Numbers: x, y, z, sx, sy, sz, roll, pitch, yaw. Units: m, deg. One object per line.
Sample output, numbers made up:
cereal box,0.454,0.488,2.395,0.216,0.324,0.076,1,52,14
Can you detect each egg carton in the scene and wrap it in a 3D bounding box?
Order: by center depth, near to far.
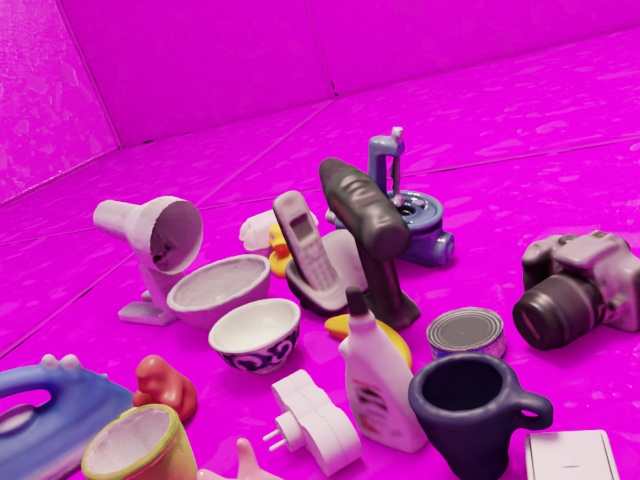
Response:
egg carton,-0.080,-0.018,1.114,0.150,0.069,0.107,-22,22,-12

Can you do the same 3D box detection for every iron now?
iron,-0.347,0.207,0.665,0.259,0.142,0.118,-27,23,-25

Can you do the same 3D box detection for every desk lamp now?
desk lamp,-0.279,0.030,0.947,0.202,0.214,0.118,-2,26,34

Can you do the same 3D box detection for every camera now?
camera,0.268,0.052,0.632,0.137,0.101,0.142,-25,23,-19

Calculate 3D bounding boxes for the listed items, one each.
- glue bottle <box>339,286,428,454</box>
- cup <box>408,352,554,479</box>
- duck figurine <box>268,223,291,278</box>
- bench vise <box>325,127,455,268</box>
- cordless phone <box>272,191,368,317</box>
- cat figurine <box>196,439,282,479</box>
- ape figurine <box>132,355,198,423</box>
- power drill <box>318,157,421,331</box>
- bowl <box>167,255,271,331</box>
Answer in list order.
glue bottle,0.051,0.118,0.536,0.077,0.173,0.037,2,29,41
cup,0.139,0.157,0.479,0.117,0.095,0.092,0,27,38
duck figurine,-0.062,0.008,1.014,0.077,0.086,0.104,-14,21,8
bench vise,0.087,-0.055,0.870,0.207,0.220,0.121,-8,23,22
cordless phone,0.008,0.003,0.835,0.093,0.185,0.148,4,30,43
cat figurine,-0.061,0.216,0.455,0.067,0.118,0.128,-15,21,7
ape figurine,-0.190,0.179,0.683,0.076,0.092,0.077,-30,25,-29
power drill,0.062,0.006,0.754,0.076,0.209,0.229,-21,22,-9
bowl,-0.145,0.092,0.887,0.167,0.075,0.167,-15,21,6
